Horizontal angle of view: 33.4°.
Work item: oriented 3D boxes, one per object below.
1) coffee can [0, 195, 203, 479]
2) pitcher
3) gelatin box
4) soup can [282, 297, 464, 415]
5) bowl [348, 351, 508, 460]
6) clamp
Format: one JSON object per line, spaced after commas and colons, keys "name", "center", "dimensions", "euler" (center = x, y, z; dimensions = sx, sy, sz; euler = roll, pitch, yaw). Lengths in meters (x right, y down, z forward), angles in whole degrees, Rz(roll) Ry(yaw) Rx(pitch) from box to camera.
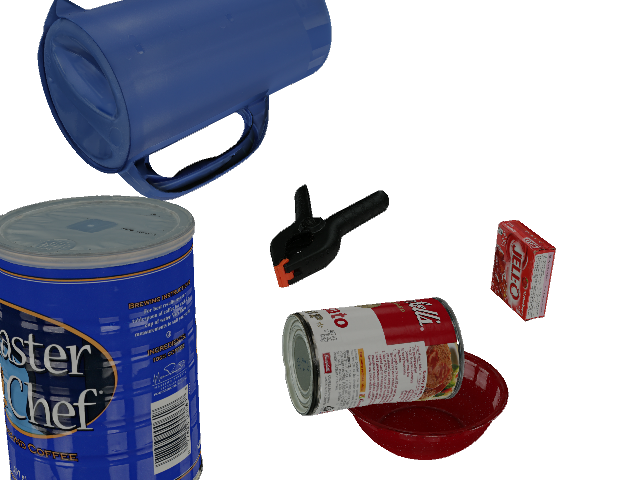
{"name": "coffee can", "center": [-0.114, 0.057, 0.551], "dimensions": [0.103, 0.140, 0.103], "euler": [0, 18, 0]}
{"name": "pitcher", "center": [-0.104, -0.150, 0.923], "dimensions": [0.242, 0.149, 0.145], "euler": [-28, 46, -34]}
{"name": "gelatin box", "center": [0.221, 0.032, 1.175], "dimensions": [0.030, 0.089, 0.073], "euler": [-10, 30, -21]}
{"name": "soup can", "center": [0.033, 0.075, 0.693], "dimensions": [0.102, 0.068, 0.069], "euler": [-5, 1, -18]}
{"name": "bowl", "center": [0.098, 0.162, 1.027], "dimensions": [0.162, 0.055, 0.162], "euler": [-1, 25, 0]}
{"name": "clamp", "center": [0.004, -0.010, 1.200], "dimensions": [0.120, 0.039, 0.171], "euler": [-5, 37, 26]}
